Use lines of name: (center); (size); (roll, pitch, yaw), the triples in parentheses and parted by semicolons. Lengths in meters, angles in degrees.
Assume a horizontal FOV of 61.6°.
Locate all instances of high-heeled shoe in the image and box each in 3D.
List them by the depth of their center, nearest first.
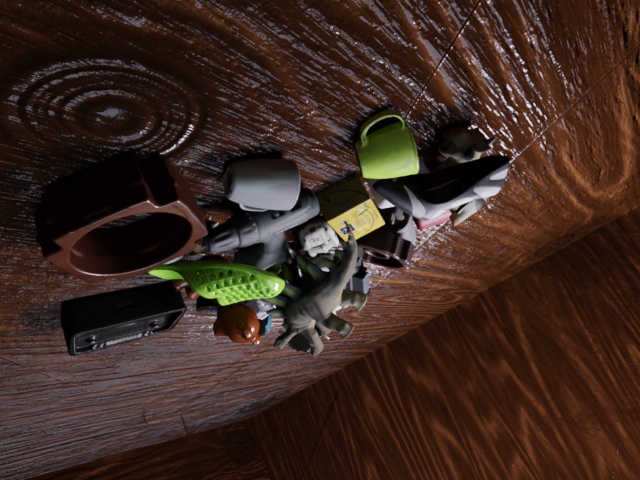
high-heeled shoe: (0.224, -0.110, 0.955); (0.248, 0.086, 0.145); (8, 133, -33)

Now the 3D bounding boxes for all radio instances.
radio: (-0.404, 0.161, 1.103); (0.229, 0.073, 0.131); (-9, 154, -34)

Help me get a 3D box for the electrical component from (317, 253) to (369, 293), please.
electrical component: (0.055, 0.091, 1.312); (0.058, 0.134, 0.114); (-50, 143, -43)

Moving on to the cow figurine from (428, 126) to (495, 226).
cow figurine: (0.283, -0.136, 1.058); (0.127, 0.086, 0.194); (-28, 126, -3)

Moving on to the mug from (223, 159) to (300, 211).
mug: (-0.101, -0.085, 0.854); (0.107, 0.081, 0.109); (3, 152, -30)

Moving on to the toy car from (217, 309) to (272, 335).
toy car: (-0.206, 0.192, 1.366); (0.103, 0.109, 0.161); (-20, 158, 41)

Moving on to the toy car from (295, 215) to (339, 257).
toy car: (-0.002, -0.003, 1.153); (0.073, 0.056, 0.201); (-25, 167, 2)

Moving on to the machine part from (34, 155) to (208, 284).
machine part: (-0.281, -0.026, 0.776); (0.201, 0.087, 0.201); (-24, 158, -2)

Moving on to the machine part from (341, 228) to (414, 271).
machine part: (0.136, 0.017, 1.258); (0.179, 0.056, 0.179); (17, 168, 4)

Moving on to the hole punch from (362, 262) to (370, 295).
hole punch: (0.072, 0.098, 1.434); (0.092, 0.116, 0.142); (-21, 160, 13)

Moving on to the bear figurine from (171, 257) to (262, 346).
bear figurine: (-0.205, 0.138, 1.098); (0.132, 0.196, 0.120); (-24, 162, 1)

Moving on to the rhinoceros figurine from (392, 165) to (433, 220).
rhinoceros figurine: (0.228, -0.112, 1.158); (0.190, 0.073, 0.112); (-14, 143, -15)

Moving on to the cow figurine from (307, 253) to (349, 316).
cow figurine: (0.029, 0.109, 1.251); (0.098, 0.068, 0.167); (-22, 120, -7)

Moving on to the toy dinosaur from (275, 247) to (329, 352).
toy dinosaur: (-0.053, 0.167, 1.344); (0.131, 0.192, 0.404); (-25, 161, -6)

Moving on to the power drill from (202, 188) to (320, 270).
power drill: (-0.116, -0.006, 0.997); (0.232, 0.086, 0.207); (-29, 158, -22)

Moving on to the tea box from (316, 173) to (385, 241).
tea box: (0.065, -0.061, 1.098); (0.098, 0.068, 0.169); (-29, 160, 9)

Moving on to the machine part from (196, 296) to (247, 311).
machine part: (-0.219, 0.137, 1.238); (0.139, 0.039, 0.084); (-9, -177, 20)

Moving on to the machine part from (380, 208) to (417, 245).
machine part: (0.188, -0.031, 1.293); (0.079, 0.079, 0.243); (-27, 158, 6)

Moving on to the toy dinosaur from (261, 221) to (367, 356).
toy dinosaur: (-0.010, 0.121, 1.128); (0.471, 0.198, 0.105); (-49, -167, 44)

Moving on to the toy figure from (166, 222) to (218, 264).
toy figure: (-0.240, 0.006, 0.941); (0.154, 0.057, 0.064); (-13, -169, -33)
